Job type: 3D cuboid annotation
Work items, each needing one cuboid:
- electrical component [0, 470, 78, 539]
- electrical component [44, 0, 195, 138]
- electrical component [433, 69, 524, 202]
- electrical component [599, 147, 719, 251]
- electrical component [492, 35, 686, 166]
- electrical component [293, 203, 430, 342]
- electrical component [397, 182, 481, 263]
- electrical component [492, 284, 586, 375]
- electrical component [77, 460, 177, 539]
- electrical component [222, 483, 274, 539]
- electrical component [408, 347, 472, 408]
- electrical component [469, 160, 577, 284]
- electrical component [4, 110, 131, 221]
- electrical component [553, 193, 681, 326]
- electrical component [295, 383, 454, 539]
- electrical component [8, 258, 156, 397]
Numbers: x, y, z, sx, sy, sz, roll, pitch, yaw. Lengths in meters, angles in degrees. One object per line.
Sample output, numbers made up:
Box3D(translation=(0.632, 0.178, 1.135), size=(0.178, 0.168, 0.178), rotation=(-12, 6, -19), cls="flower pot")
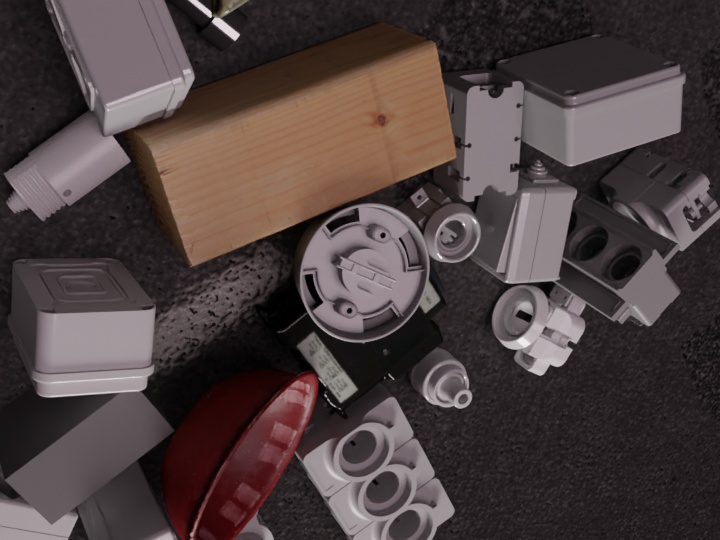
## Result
Box3D(translation=(-0.256, 0.195, 0.792), size=(0.066, 0.047, 0.076), rotation=(20, 100, -32), cls="electrical component")
Box3D(translation=(-0.149, -0.144, 0.644), size=(0.056, 0.109, 0.108), rotation=(-23, 94, -14), cls="electrical component")
Box3D(translation=(0.089, -0.106, 0.833), size=(0.050, 0.056, 0.089), rotation=(-10, 116, -23), cls="electrical component")
Box3D(translation=(0.253, -0.059, 0.918), size=(0.056, 0.089, 0.050), rotation=(-41, 124, -6), cls="electrical component")
Box3D(translation=(0.175, -0.134, 0.835), size=(0.109, 0.109, 0.056), rotation=(-18, 121, -19), cls="electrical component")
Box3D(translation=(0.000, 0.000, 0.765), size=(0.099, 0.064, 0.099), rotation=(-2, 98, -14), cls="electrical component")
Box3D(translation=(0.064, -0.035, 0.852), size=(0.048, 0.055, 0.066), rotation=(-40, 124, -7), cls="electrical component")
Box3D(translation=(0.152, 0.046, 0.932), size=(0.057, 0.058, 0.078), rotation=(25, 99, -36), cls="electrical component")
Box3D(translation=(-0.166, 0.215, 0.810), size=(0.056, 0.109, 0.108), rotation=(-22, 120, -17), cls="electrical component")
Box3D(translation=(-0.095, 0.228, 0.874), size=(0.052, 0.074, 0.138), rotation=(-25, 121, -16), cls="electrical component")
Box3D(translation=(0.072, 0.095, 0.908), size=(0.043, 0.062, 0.043), rotation=(-11, 116, -23), cls="electrical component")
Box3D(translation=(0.130, -0.043, 0.878), size=(0.061, 0.062, 0.096), rotation=(-3, 113, -26), cls="electrical component")
Box3D(translation=(-0.198, -0.065, 0.711), size=(0.081, 0.043, 0.043), rotation=(-38, 123, -8), cls="electrical component")
Box3D(translation=(0.204, -0.006, 0.897), size=(0.078, 0.121, 0.063), rotation=(-48, 127, -1), cls="electrical component")
Box3D(translation=(0.010, 0.172, 0.911), size=(0.089, 0.062, 0.150), rotation=(-34, 123, -11), cls="electrical component")
Box3D(translation=(-0.187, 0.036, 0.719), size=(0.078, 0.113, 0.057), rotation=(-1, 109, -27), cls="electrical component")
